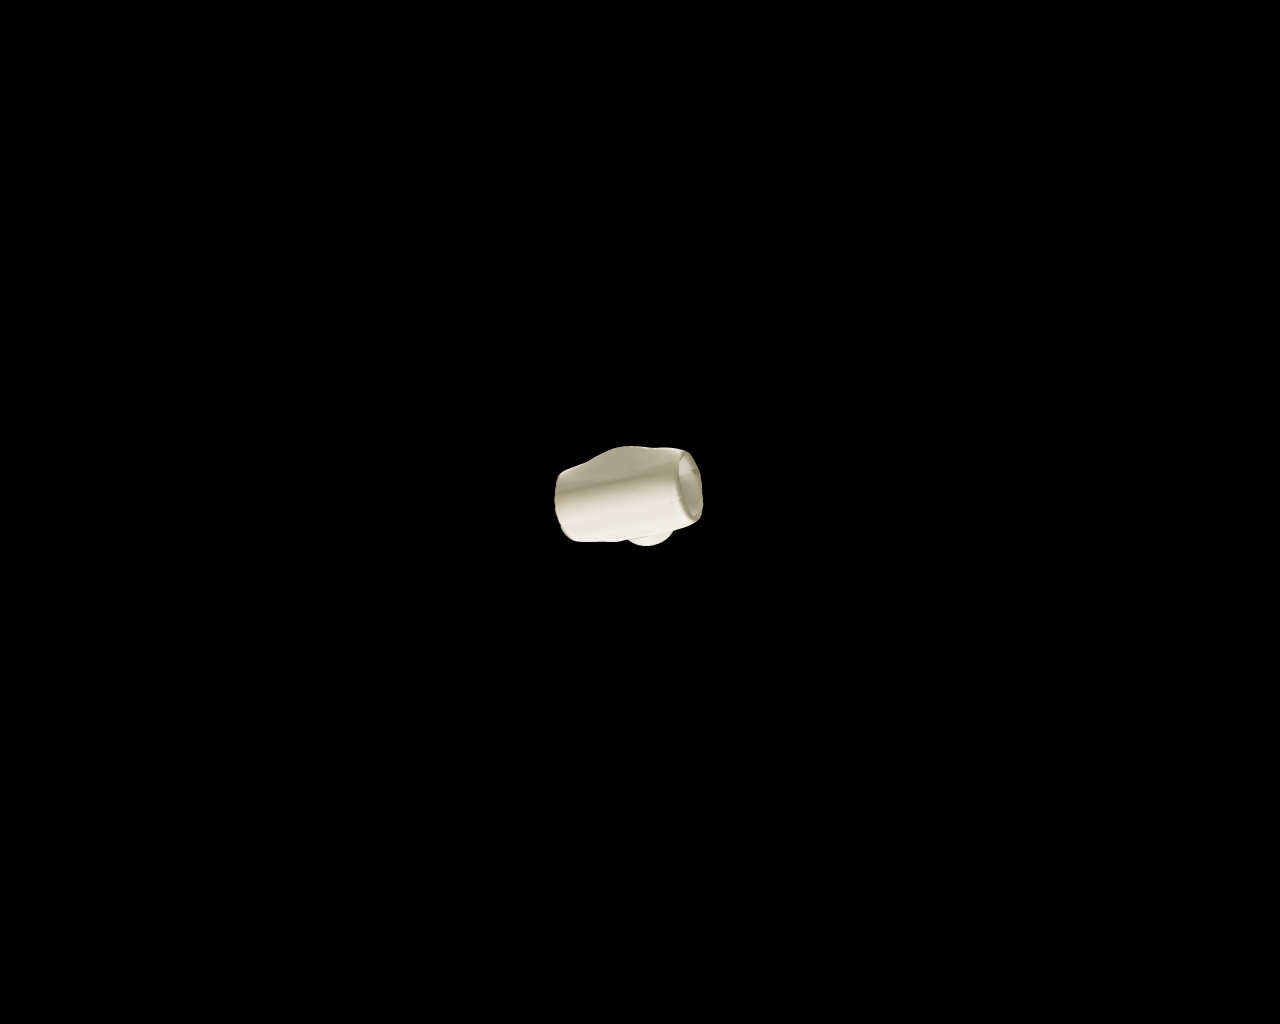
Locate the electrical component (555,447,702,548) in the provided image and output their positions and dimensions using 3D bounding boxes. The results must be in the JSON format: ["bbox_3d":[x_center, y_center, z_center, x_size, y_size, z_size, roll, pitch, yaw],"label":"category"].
[{"bbox_3d":[0.001,-0.003,0.650,0.077,0.043,0.079,-10,-28,20],"label":"electrical component"}]
